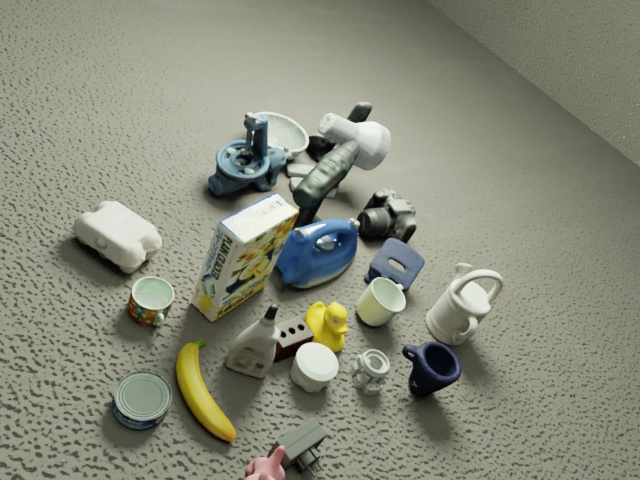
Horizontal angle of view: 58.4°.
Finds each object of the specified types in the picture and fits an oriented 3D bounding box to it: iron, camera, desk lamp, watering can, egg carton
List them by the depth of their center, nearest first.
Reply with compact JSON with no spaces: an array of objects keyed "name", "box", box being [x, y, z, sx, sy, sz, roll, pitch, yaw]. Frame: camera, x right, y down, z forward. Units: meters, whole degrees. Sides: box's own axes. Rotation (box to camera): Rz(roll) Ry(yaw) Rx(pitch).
[{"name":"egg carton","box":[-0.378,-0.007,1.070,0.150,0.069,0.107,32,39,5]},{"name":"iron","box":[0.011,0.004,1.228,0.259,0.141,0.118,-16,56,-41]},{"name":"watering can","box":[0.312,0.125,1.228,0.101,0.194,0.172,1,46,-29]},{"name":"camera","box":[0.157,-0.065,1.421,0.137,0.100,0.143,-5,49,-34]},{"name":"desk lamp","box":[0.047,-0.213,1.430,0.204,0.213,0.117,5,44,-26]}]

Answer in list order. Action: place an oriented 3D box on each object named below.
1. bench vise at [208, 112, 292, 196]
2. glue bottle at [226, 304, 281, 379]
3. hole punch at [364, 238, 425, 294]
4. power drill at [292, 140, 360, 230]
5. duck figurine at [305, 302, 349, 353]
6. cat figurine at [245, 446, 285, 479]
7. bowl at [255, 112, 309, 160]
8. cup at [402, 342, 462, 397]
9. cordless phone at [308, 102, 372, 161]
[{"name":"bench vise","box":[-0.150,-0.209,1.307,0.121,0.219,0.208,36,39,10]},{"name":"glue bottle","box":[-0.101,0.165,0.960,0.078,0.173,0.037,22,39,-7]},{"name":"hole punch","box":[0.170,0.066,1.293,0.108,0.091,0.101,33,39,7]},{"name":"power drill","box":[-0.002,-0.107,1.290,0.075,0.208,0.230,33,39,7]},{"name":"duck figurine","box":[0.020,0.155,1.111,0.078,0.086,0.104,-6,50,-35]},{"name":"cat figurine","box":[-0.081,0.351,0.811,0.067,0.117,0.128,30,39,3]},{"name":"bowl","box":[-0.118,-0.257,1.494,0.168,0.074,0.167,16,40,-14]},{"name":"cup","box":[0.199,0.252,1.102,0.118,0.095,0.092,26,39,-3]},{"name":"cordless phone","box":[0.054,-0.305,1.559,0.148,0.185,0.094,-4,48,-33]}]
